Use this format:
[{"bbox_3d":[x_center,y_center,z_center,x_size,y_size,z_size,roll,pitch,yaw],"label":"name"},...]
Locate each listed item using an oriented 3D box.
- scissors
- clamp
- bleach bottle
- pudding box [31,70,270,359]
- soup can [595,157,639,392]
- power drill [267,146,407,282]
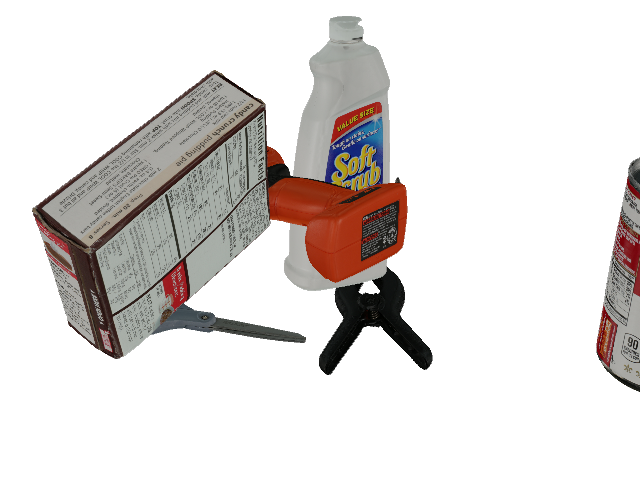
[{"bbox_3d":[-0.117,0.066,1.014,0.201,0.016,0.096,1,33,-6],"label":"scissors"},{"bbox_3d":[0.066,0.082,1.184,0.120,0.171,0.039,7,-43,3],"label":"clamp"},{"bbox_3d":[0.016,-0.082,1.006,0.102,0.251,0.068,-10,24,-22],"label":"bleach bottle"},{"bbox_3d":[-0.072,-0.011,0.493,0.039,0.113,0.090,32,-31,22],"label":"pudding box"},{"bbox_3d":[0.173,0.017,0.511,0.068,0.102,0.068,2,27,-1],"label":"soup can"},{"bbox_3d":[-0.044,-0.023,0.809,0.188,0.057,0.184,18,28,34],"label":"power drill"}]
